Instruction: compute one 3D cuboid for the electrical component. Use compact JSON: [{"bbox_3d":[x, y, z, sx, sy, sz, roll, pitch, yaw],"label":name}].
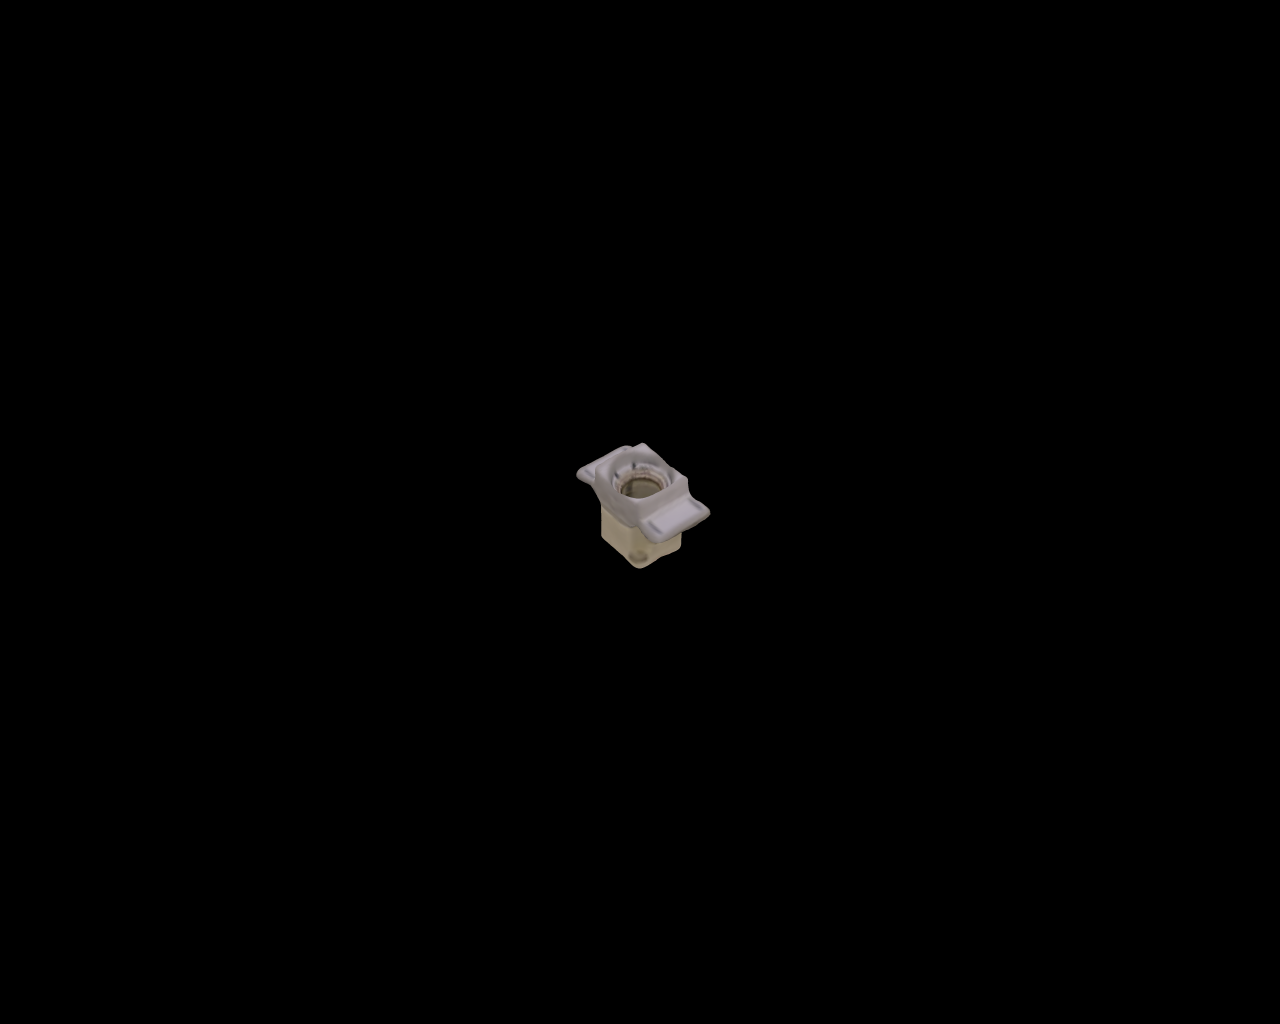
[{"bbox_3d":[0.001,-0.003,0.650,0.042,0.063,0.081,-27,49,-26],"label":"electrical component"}]
